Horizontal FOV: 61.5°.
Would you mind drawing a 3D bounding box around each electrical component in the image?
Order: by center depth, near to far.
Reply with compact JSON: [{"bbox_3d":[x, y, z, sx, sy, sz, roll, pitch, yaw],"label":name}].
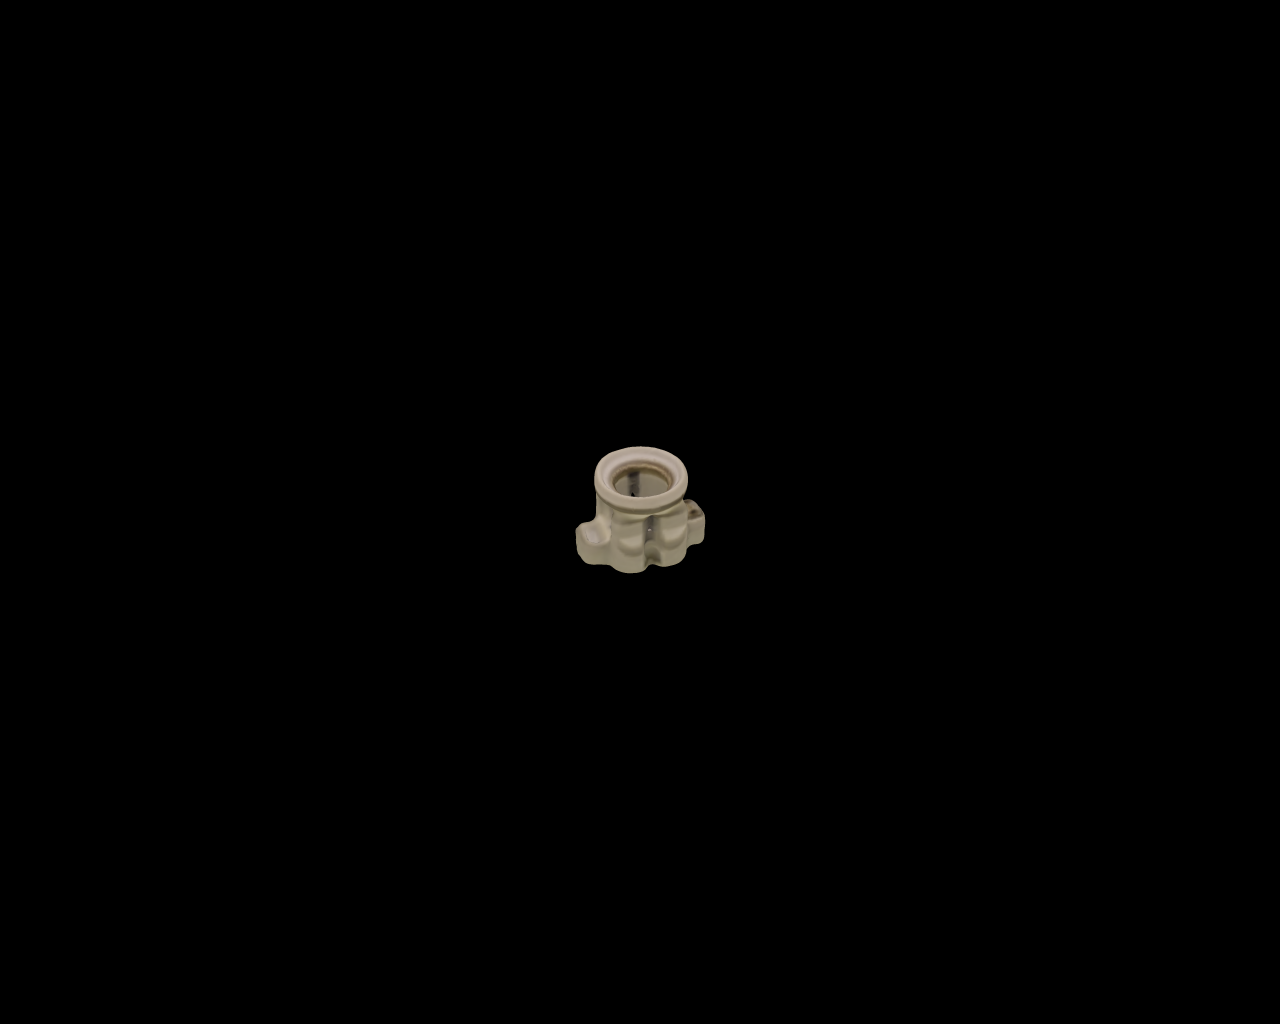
[{"bbox_3d":[0.001,-0.003,0.650,0.078,0.056,0.058,-11,39,-13],"label":"electrical component"}]
